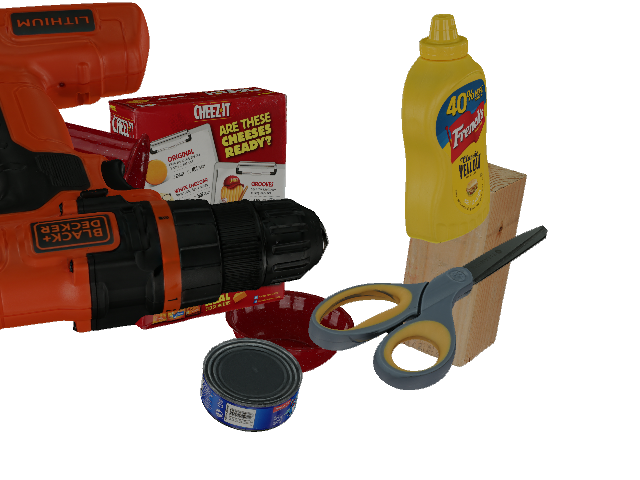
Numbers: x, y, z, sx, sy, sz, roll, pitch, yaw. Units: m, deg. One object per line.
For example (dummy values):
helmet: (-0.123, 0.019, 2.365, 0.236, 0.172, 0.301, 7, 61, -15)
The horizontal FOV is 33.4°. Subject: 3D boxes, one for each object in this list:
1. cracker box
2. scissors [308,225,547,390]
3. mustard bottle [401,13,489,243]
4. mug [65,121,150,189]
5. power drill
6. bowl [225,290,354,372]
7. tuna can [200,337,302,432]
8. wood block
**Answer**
cracker box: (-0.118, -0.035, 1.043, 0.163, 0.214, 0.072, -11, 20, -33)
scissors: (0.090, 0.040, 0.663, 0.201, 0.016, 0.096, -15, 41, -25)
mustard bottle: (0.109, -0.101, 0.930, 0.058, 0.192, 0.096, 16, 32, 39)
mug: (-0.172, -0.044, 0.770, 0.081, 0.093, 0.117, 14, 20, -2)
power drill: (-0.105, -0.041, 0.525, 0.184, 0.188, 0.057, -7, -42, -18)
bowl: (-0.040, 0.121, 1.342, 0.162, 0.055, 0.162, 5, 23, -2)
tuna can: (-0.060, 0.124, 0.919, 0.086, 0.034, 0.086, 7, 34, -5)
wood block: (0.154, 0.021, 1.184, 0.090, 0.206, 0.090, 20, 26, 29)
